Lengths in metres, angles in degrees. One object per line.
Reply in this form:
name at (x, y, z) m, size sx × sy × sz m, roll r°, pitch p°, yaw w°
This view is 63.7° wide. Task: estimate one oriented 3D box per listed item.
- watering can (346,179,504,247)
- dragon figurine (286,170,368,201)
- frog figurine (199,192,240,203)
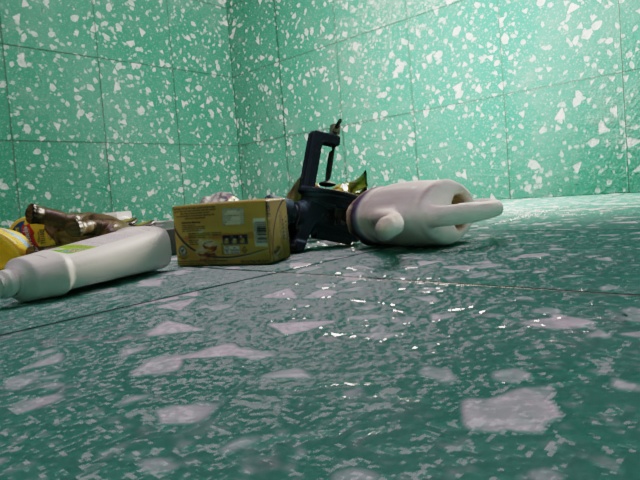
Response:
watering can at (0.130, -0.037, 0.783) m, size 0.349 × 0.104 × 0.224 m, roll -9°, pitch 6°, yaw -44°
dragon figurine at (0.004, -0.060, 1.190) m, size 0.243 × 0.124 × 0.405 m, roll -13°, pitch -16°, yaw 0°
frog figurine at (-0.295, -0.065, 1.455) m, size 0.158 × 0.125 × 0.135 m, roll -12°, pitch -34°, yaw 34°
